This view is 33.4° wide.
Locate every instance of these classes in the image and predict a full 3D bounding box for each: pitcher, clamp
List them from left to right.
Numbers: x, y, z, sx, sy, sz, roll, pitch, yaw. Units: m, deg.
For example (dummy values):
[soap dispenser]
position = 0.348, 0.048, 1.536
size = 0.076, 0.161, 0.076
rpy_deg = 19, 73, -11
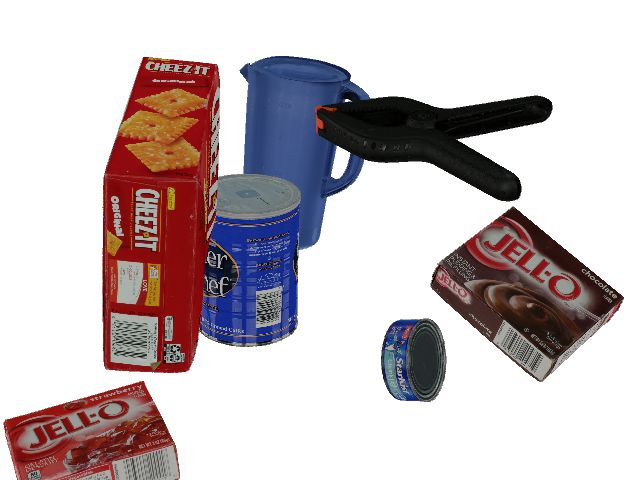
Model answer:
[pitcher]
position = -0.031, -0.112, 1.398
size = 0.144, 0.243, 0.149
rpy_deg = -2, 24, -22
[clamp]
position = 0.100, -0.099, 0.951
size = 0.210, 0.036, 0.164
rpy_deg = 13, 36, 23

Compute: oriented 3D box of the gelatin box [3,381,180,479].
[gelatin box]
position = -0.136, 0.122, 0.628
size = 0.089, 0.030, 0.073
rpy_deg = -13, 27, -19

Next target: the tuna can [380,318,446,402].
[tuna can]
position = 0.096, 0.123, 1.102
size = 0.034, 0.086, 0.086
rpy_deg = -3, -2, 32

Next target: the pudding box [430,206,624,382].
[pudding box]
position = 0.153, 0.038, 0.795
size = 0.089, 0.113, 0.039
rpy_deg = -35, -22, -30

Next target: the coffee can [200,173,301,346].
[coffee can]
position = -0.071, 0.018, 1.039
size = 0.103, 0.140, 0.103
rpy_deg = 1, 24, -1

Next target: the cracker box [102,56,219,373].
[cracker box]
position = -0.118, -0.026, 0.823
size = 0.072, 0.164, 0.213
rpy_deg = 4, 30, -3
